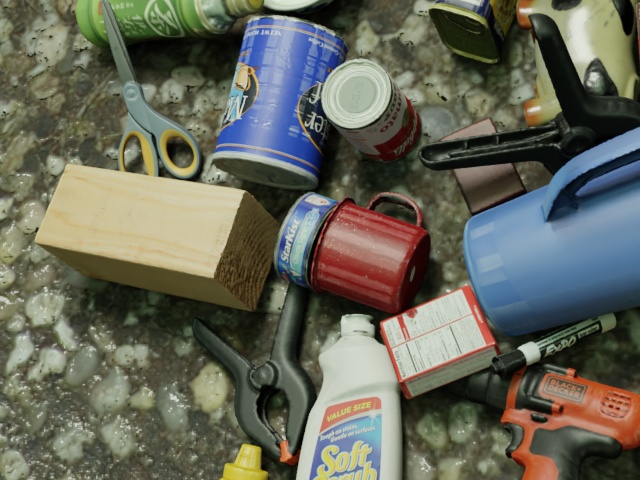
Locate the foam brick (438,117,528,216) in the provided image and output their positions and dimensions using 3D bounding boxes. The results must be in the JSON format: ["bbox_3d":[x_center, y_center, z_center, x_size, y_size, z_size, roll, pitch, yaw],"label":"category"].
[{"bbox_3d":[0.149,-0.061,0.955,0.051,0.053,0.078,-26,71,13],"label":"foam brick"}]

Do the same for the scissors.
[{"bbox_3d":[-0.169,-0.141,1.073,0.096,0.016,0.202,1,102,8],"label":"scissors"}]

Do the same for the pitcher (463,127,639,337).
[{"bbox_3d":[0.239,-0.011,0.855,0.243,0.144,0.149,-20,94,22],"label":"pitcher"}]

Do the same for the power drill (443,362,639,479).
[{"bbox_3d":[0.153,0.180,0.862,0.185,0.057,0.187,12,58,31],"label":"power drill"}]

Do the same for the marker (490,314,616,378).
[{"bbox_3d":[0.194,0.086,0.889,0.121,0.020,0.020,-21,68,-20],"label":"marker"}]

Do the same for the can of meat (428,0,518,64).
[{"bbox_3d":[0.147,-0.221,0.967,0.057,0.102,0.084,21,84,22],"label":"can of meat"}]

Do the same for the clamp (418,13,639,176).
[{"bbox_3d":[0.207,-0.097,0.872,0.165,0.209,0.036,121,154,-43],"label":"clamp"}]

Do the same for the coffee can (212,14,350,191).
[{"bbox_3d":[-0.037,-0.128,1.013,0.103,0.102,0.140,10,81,22],"label":"coffee can"}]

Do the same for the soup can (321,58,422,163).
[{"bbox_3d":[0.048,-0.117,0.979,0.069,0.102,0.068,-5,76,19],"label":"soup can"}]

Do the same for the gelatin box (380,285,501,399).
[{"bbox_3d":[0.102,0.088,0.916,0.089,0.030,0.073,-24,42,6],"label":"gelatin box"}]

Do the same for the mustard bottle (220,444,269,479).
[{"bbox_3d":[-0.082,0.280,0.960,0.096,0.058,0.191,9,81,25],"label":"mustard bottle"}]

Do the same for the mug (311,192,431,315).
[{"bbox_3d":[0.053,0.008,0.961,0.082,0.093,0.117,19,62,18],"label":"mug"}]

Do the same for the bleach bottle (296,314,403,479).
[{"bbox_3d":[0.022,0.191,0.939,0.103,0.068,0.251,-1,75,14],"label":"bleach bottle"}]

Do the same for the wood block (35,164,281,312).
[{"bbox_3d":[-0.153,-0.004,1.021,0.206,0.090,0.090,10,71,27],"label":"wood block"}]

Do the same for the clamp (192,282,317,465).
[{"bbox_3d":[-0.041,0.120,0.994,0.120,0.039,0.171,-33,68,14],"label":"clamp"}]

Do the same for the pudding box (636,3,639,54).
[{"bbox_3d":[0.316,-0.149,0.884,0.039,0.113,0.090,-23,64,61],"label":"pudding box"}]

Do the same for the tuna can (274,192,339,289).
[{"bbox_3d":[-0.006,0.001,0.981,0.034,0.086,0.086,20,85,22],"label":"tuna can"}]
